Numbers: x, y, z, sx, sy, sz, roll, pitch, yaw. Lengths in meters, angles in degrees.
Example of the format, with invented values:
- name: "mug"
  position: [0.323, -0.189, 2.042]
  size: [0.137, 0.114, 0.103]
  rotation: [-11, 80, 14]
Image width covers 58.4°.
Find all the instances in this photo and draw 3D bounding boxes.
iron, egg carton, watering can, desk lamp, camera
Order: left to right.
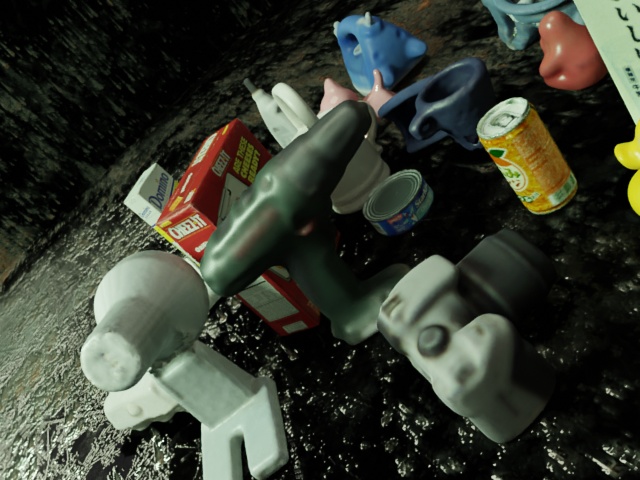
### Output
- name: "egg carton"
  position: [-0.214, 0.191, 0.752]
  size: [0.150, 0.069, 0.107]
  rotation: [-28, 31, 28]
- name: "desk lamp"
  position: [-0.143, 0.128, 0.588]
  size: [0.118, 0.214, 0.203]
  rotation: [-40, 28, 7]
- name: "watering can"
  position: [-0.002, -0.128, 0.780]
  size: [0.173, 0.194, 0.100]
  rotation: [-53, 29, -18]
- name: "iron"
  position: [0.080, -0.350, 1.040]
  size: [0.118, 0.142, 0.257]
  rotation: [-45, 27, -2]
- name: "camera"
  position: [0.125, 0.056, 0.454]
  size: [0.137, 0.101, 0.143]
  rotation: [-44, 27, -1]

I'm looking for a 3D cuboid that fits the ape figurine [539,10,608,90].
- name: "ape figurine"
  position: [0.278, -0.218, 0.644]
  size: [0.077, 0.092, 0.076]
  rotation: [-36, 29, 15]

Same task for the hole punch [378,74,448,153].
- name: "hole punch"
  position: [0.141, -0.190, 0.788]
  size: [0.108, 0.091, 0.101]
  rotation: [-26, 32, 30]

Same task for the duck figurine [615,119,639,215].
- name: "duck figurine"
  position: [0.281, -0.069, 0.438]
  size: [0.104, 0.086, 0.077]
  rotation: [-21, 35, 37]

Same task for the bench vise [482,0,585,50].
- name: "bench vise"
  position: [0.241, -0.334, 0.716]
  size: [0.121, 0.220, 0.206]
  rotation: [-51, 28, -14]

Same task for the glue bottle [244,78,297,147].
- name: "glue bottle"
  position: [-0.077, -0.225, 1.039]
  size: [0.077, 0.173, 0.037]
  rotation: [-2, 49, 52]

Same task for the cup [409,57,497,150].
- name: "cup"
  position: [0.167, -0.145, 0.686]
  size: [0.118, 0.095, 0.091]
  rotation: [-47, 28, -7]

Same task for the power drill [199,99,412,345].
- name: "power drill"
  position: [0.005, 0.002, 0.572]
  size: [0.229, 0.209, 0.075]
  rotation: [-36, 28, 14]

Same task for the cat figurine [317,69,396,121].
- name: "cat figurine"
  position: [0.057, -0.214, 0.904]
  size: [0.127, 0.118, 0.067]
  rotation: [-36, 28, 14]
